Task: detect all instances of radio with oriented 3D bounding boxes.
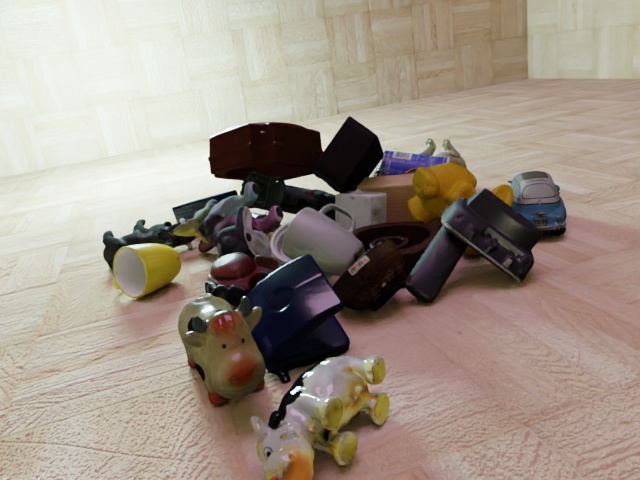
[{"bbox_3d":[0.062,-0.159,1.099,0.073,0.131,0.229,37,6,9],"label":"radio"}]

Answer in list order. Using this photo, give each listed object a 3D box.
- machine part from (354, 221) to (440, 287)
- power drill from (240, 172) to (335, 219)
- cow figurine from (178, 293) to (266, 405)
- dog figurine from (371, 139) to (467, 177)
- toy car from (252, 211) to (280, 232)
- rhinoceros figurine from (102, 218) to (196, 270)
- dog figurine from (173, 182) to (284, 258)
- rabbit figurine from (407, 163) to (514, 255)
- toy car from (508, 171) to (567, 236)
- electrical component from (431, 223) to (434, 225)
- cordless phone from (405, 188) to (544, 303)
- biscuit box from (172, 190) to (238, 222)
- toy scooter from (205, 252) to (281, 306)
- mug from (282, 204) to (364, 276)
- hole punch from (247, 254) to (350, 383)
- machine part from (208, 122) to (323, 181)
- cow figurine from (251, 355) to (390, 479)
[{"bbox_3d":[0.115,0.019,0.878,0.179,0.056,0.179,-8,18,3],"label":"machine part"},{"bbox_3d":[-0.047,-0.085,1.113,0.232,0.086,0.207,14,9,31],"label":"power drill"},{"bbox_3d":[-0.110,0.113,0.604,0.085,0.127,0.195,-20,19,-20],"label":"cow figurine"},{"bbox_3d":[0.227,-0.140,1.244,0.190,0.121,0.172,-30,21,-15],"label":"dog figurine"},{"bbox_3d":[-0.109,-0.023,1.100,0.089,0.053,0.202,-14,18,-23],"label":"toy car"},{"bbox_3d":[-0.348,0.001,1.098,0.190,0.073,0.112,-20,21,-29],"label":"rhinoceros figurine"},{"bbox_3d":[-0.179,-0.005,0.995,0.219,0.108,0.191,-19,49,34],"label":"dog figurine"},{"bbox_3d":[0.249,-0.042,0.921,0.162,0.121,0.173,-7,45,-19],"label":"rabbit figurine"},{"bbox_3d":[0.373,-0.069,0.947,0.109,0.102,0.162,-5,18,14],"label":"toy car"},{"bbox_3d":[0.174,-0.014,0.994,0.094,0.021,0.063,-11,20,-10],"label":"electrical component"},{"bbox_3d":[0.218,0.033,0.769,0.184,0.146,0.088,-51,-2,-21],"label":"cordless phone"},{"bbox_3d":[-0.251,-0.063,1.190,0.059,0.062,0.203,-25,12,-39],"label":"biscuit box"},{"bbox_3d":[-0.099,0.072,0.799,0.184,0.075,0.135,4,24,19],"label":"toy scooter"},{"bbox_3d":[0.016,0.002,0.801,0.107,0.080,0.109,29,62,20],"label":"mug"},{"bbox_3d":[-0.033,0.089,0.660,0.116,0.092,0.142,-17,42,-17],"label":"hole punch"},{"bbox_3d":[-0.110,-0.177,1.100,0.202,0.087,0.201,-4,-3,44],"label":"machine part"},{"bbox_3d":[-0.012,0.166,0.501,0.098,0.068,0.167,-1,17,38],"label":"cow figurine"}]
